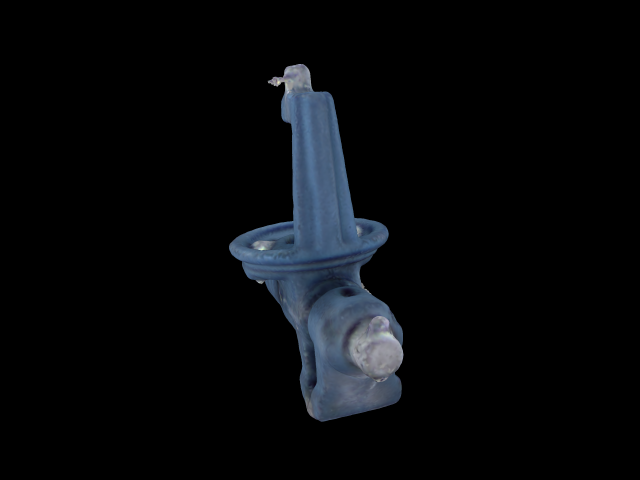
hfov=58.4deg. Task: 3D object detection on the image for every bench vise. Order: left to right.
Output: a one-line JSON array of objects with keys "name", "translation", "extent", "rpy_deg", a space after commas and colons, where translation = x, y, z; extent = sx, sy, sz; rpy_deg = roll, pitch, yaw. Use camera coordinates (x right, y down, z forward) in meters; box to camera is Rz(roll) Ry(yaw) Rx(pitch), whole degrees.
[{"name": "bench vise", "translation": [0.013, -0.002, 0.406], "extent": [0.122, 0.220, 0.206], "rpy_deg": [-20, 34, -32]}]
